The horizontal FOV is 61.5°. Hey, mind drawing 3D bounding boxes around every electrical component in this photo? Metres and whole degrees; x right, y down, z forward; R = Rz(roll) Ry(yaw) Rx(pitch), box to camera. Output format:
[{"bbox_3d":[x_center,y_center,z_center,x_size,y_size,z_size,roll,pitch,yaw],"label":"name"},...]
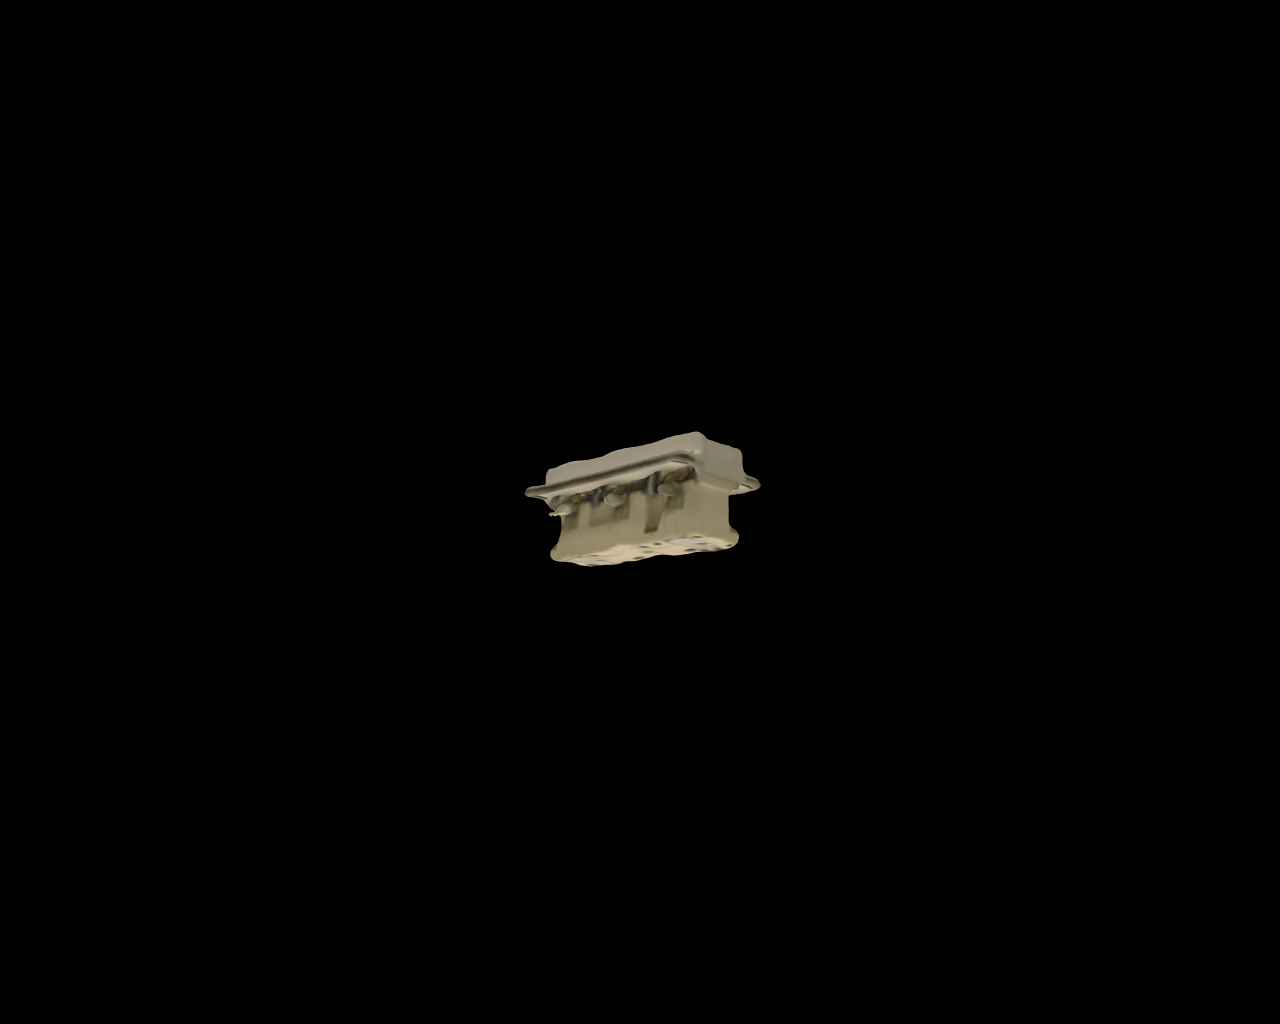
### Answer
[{"bbox_3d":[0.001,-0.003,0.650,0.121,0.063,0.079,-11,-17,37],"label":"electrical component"}]
